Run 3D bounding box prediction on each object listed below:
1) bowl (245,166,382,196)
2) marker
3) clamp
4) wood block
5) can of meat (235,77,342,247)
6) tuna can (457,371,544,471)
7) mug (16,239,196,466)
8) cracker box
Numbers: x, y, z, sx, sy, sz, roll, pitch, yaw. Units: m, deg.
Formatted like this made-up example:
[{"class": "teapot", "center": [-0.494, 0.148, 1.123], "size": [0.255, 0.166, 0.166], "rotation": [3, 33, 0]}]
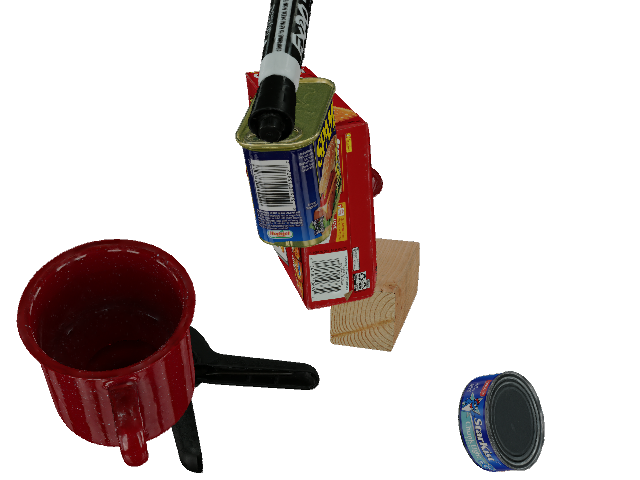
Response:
[{"class": "bowl", "center": [-0.010, -0.054, 1.253], "size": [0.162, 0.055, 0.162], "rotation": [6, 27, -3]}, {"class": "marker", "center": [-0.015, -0.086, 0.461], "size": [0.020, 0.121, 0.020], "rotation": [3, -42, 3]}, {"class": "clamp", "center": [-0.117, 0.120, 0.993], "size": [0.164, 0.036, 0.210], "rotation": [-24, 42, -37]}, {"class": "wood block", "center": [0.082, 0.073, 1.550], "size": [0.091, 0.090, 0.206], "rotation": [6, 21, 13]}, {"class": "can of meat", "center": [-0.018, -0.055, 0.751], "size": [0.057, 0.084, 0.102], "rotation": [0, 33, 12]}, {"class": "tuna can", "center": [0.158, 0.159, 0.935], "size": [0.034, 0.086, 0.085], "rotation": [-16, -11, 42]}, {"class": "mug", "center": [-0.109, 0.069, 0.581], "size": [0.093, 0.117, 0.081], "rotation": [-13, -40, -12]}, {"class": "cracker box", "center": [-0.011, -0.057, 0.987], "size": [0.072, 0.164, 0.214], "rotation": [-9, 24, -11]}]
